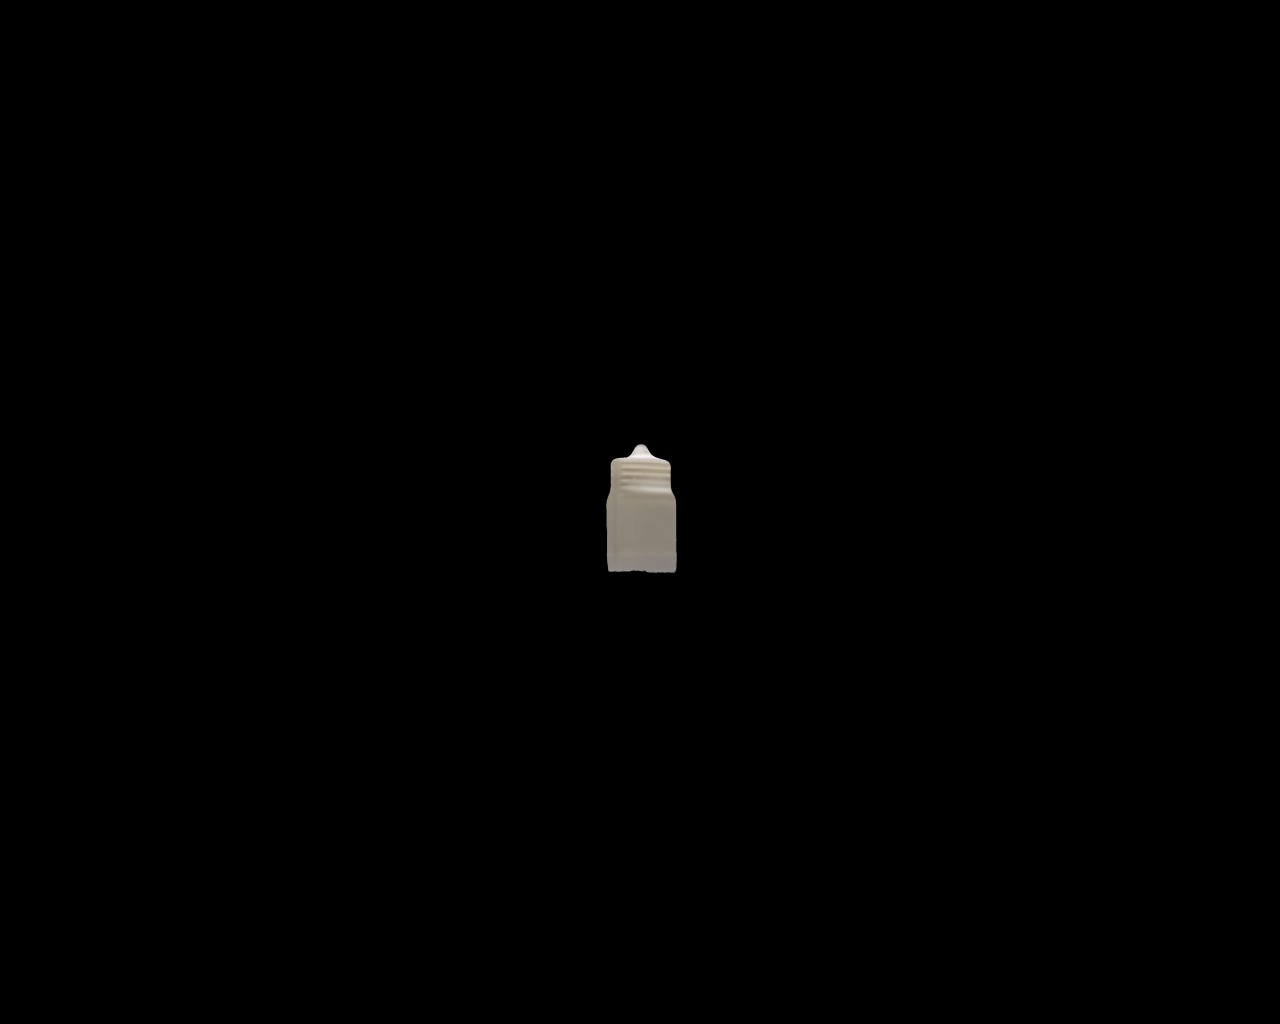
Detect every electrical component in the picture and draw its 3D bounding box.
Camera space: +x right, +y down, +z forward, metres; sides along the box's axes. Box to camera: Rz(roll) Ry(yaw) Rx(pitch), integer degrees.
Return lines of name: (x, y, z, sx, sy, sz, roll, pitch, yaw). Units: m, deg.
electrical component: (0.001, -0.003, 0.650, 0.043, 0.081, 0.043, 0, -2, 0)
